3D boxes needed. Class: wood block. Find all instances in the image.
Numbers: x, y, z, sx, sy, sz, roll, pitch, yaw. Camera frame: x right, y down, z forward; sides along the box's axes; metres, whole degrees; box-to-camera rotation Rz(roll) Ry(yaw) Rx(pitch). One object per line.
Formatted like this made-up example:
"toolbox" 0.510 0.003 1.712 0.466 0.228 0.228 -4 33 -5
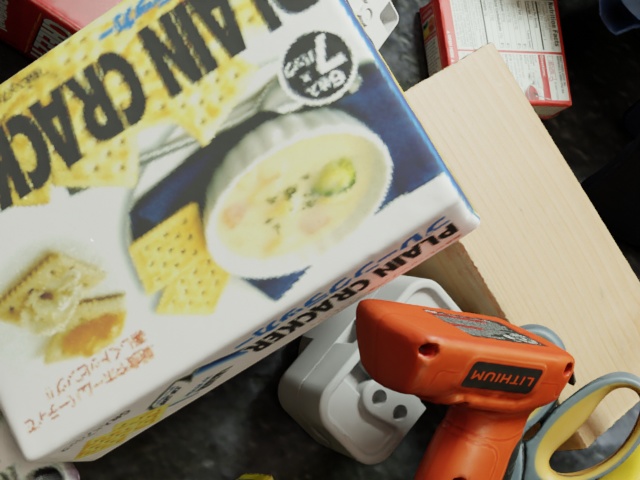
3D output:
"wood block" 0.098 0.008 0.603 0.090 0.090 0.206 -33 92 -27

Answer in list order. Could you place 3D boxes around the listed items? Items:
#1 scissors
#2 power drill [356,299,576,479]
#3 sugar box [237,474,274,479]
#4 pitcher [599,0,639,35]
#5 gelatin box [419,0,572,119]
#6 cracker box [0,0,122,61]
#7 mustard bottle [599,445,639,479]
"scissors" 0.076 0.123 0.549 0.202 0.016 0.096 -38 89 10
"power drill" 0.029 0.123 0.474 0.184 0.057 0.188 9 103 -38
"sugar box" -0.073 0.199 0.503 0.176 0.048 0.093 -33 94 -24
"pitcher" 0.292 -0.190 0.672 0.242 0.149 0.145 -8 106 -51
"gelatin box" 0.111 -0.115 0.673 0.089 0.030 0.073 -2 78 -22
"cracker box" -0.171 -0.207 0.549 0.213 0.072 0.164 33 67 -14
"mustard bottle" 0.198 0.168 0.624 0.191 0.058 0.096 -29 89 -27
